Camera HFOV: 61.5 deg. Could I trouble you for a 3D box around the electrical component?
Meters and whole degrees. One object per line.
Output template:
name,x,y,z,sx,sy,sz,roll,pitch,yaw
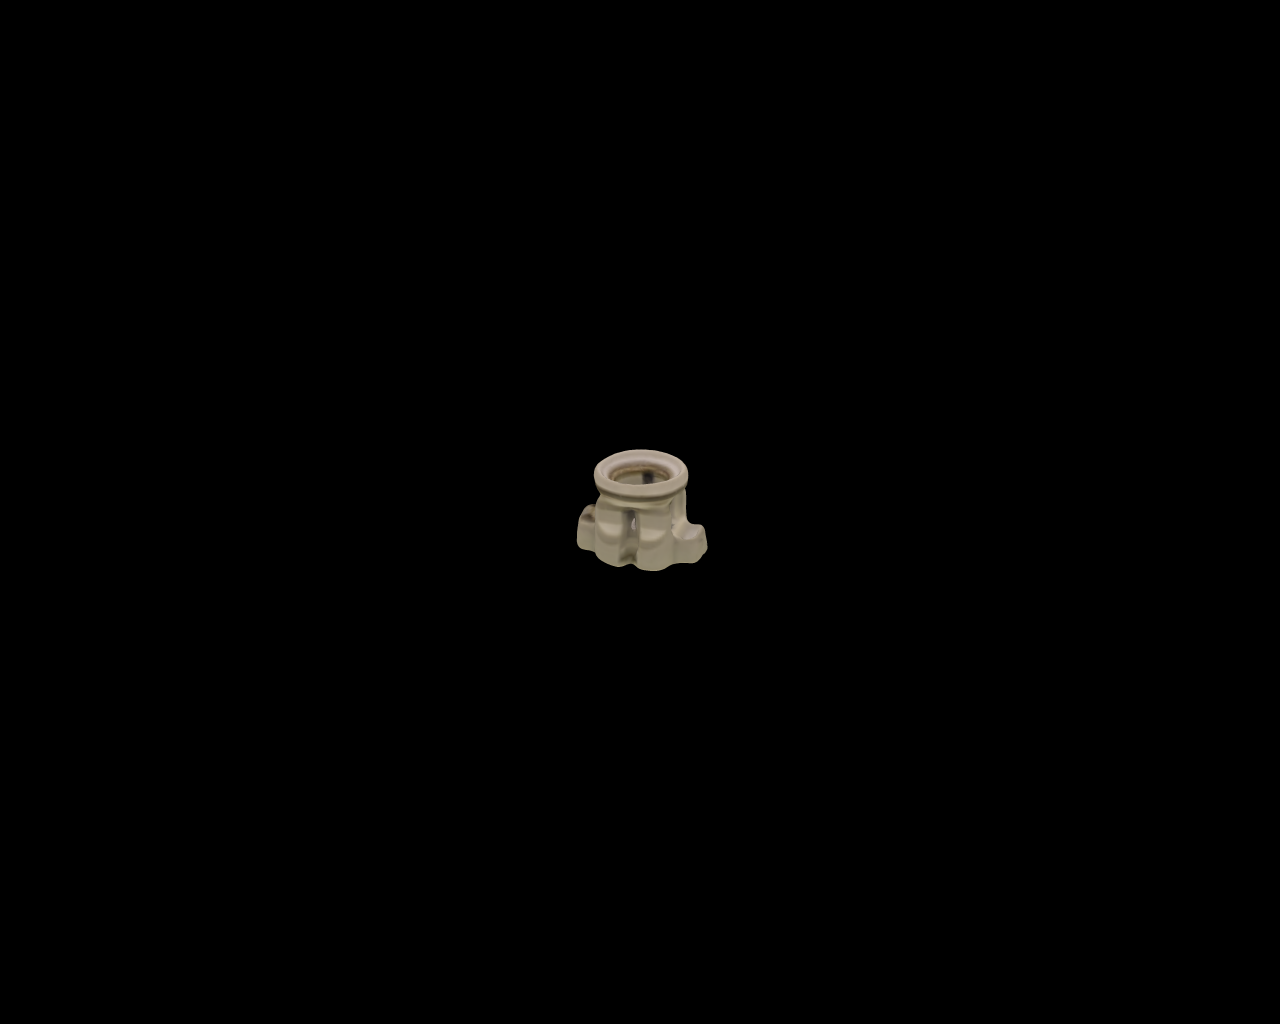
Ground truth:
electrical component,0.001,-0.003,0.650,0.078,0.056,0.058,8,28,16
